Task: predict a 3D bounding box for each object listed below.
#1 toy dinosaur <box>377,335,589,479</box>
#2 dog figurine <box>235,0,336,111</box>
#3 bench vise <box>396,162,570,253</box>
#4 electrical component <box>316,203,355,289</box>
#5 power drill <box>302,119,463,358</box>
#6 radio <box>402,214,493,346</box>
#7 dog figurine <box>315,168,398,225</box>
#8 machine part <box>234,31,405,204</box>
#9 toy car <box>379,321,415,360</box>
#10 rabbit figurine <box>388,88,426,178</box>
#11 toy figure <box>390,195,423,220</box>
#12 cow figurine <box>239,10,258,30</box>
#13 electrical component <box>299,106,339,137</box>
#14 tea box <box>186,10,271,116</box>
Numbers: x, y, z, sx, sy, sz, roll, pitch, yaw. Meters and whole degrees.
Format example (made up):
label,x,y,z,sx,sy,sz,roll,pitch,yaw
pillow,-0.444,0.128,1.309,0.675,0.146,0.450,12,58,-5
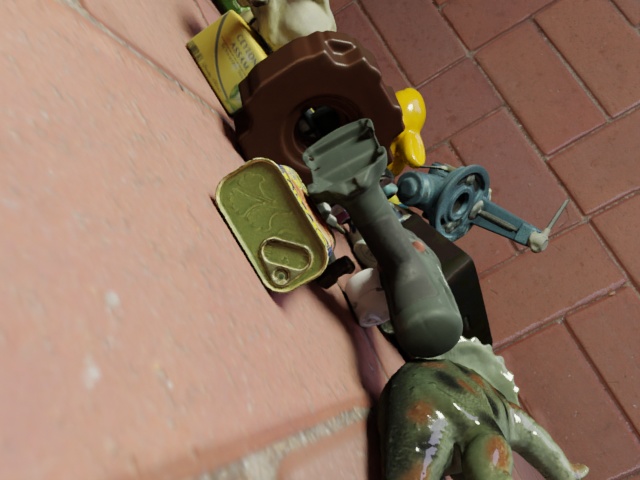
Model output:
label,x,y,z,sx,sy,sz,roll,pitch,yaw
toy dinosaur,0.114,0.166,0.474,0.192,0.131,0.404,52,12,31
dog figurine,-0.029,-0.250,0.640,0.190,0.121,0.172,63,6,-53
bench vise,0.232,-0.043,0.790,0.223,0.128,0.241,17,13,-48
electrical component,-0.001,-0.001,0.553,0.078,0.045,0.102,50,15,-40
power drill,0.061,-0.009,0.529,0.232,0.086,0.207,-97,163,-59
radio,0.162,0.077,0.750,0.131,0.073,0.229,47,-11,43
dog figurine,0.003,-0.135,0.743,0.219,0.108,0.191,58,7,14
machine part,0.000,-0.120,0.560,0.179,0.179,0.056,49,18,-37
toy car,0.135,0.143,0.735,0.202,0.053,0.089,55,10,-14
rabbit figurine,0.109,-0.181,0.854,0.122,0.173,0.162,-20,-81,58
toy figure,0.110,-0.032,0.893,0.180,0.082,0.089,36,-7,21
cow figurine,-0.077,-0.306,0.808,0.127,0.085,0.195,60,-15,-15
electrical component,-0.021,-0.132,0.615,0.074,0.119,0.048,46,19,-38
tea box,-0.082,-0.201,0.658,0.098,0.068,0.169,58,14,-3
